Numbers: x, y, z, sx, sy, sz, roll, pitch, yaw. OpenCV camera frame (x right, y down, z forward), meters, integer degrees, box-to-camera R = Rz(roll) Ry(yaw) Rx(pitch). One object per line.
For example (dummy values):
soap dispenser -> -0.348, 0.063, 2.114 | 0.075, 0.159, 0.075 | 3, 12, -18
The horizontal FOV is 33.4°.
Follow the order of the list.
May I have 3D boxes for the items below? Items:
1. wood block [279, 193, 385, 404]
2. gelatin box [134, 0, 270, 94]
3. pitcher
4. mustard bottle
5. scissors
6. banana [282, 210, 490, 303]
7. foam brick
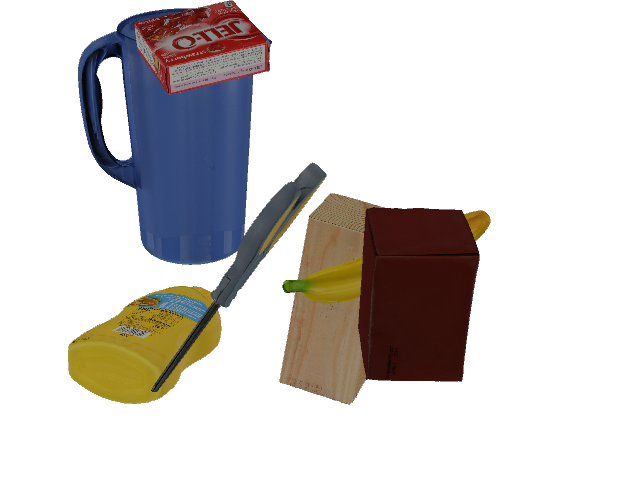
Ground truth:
wood block -> 0.024, 0.065, 1.198 | 0.090, 0.206, 0.090 | 16, 23, 12
gelatin box -> -0.094, -0.155, 0.848 | 0.089, 0.030, 0.073 | -18, 45, -19
pitcher -> -0.141, -0.102, 1.066 | 0.149, 0.243, 0.144 | 13, 28, 21
mustard bottle -> -0.148, 0.087, 1.006 | 0.096, 0.058, 0.191 | 10, 21, 18
scissors -> -0.063, 0.029, 0.724 | 0.016, 0.202, 0.096 | 38, 1, 4
banana -> 0.066, 0.021, 0.987 | 0.198, 0.037, 0.069 | -22, -8, 10
foam brick -> 0.048, 0.028, 0.551 | 0.053, 0.078, 0.051 | 1, 30, -4
